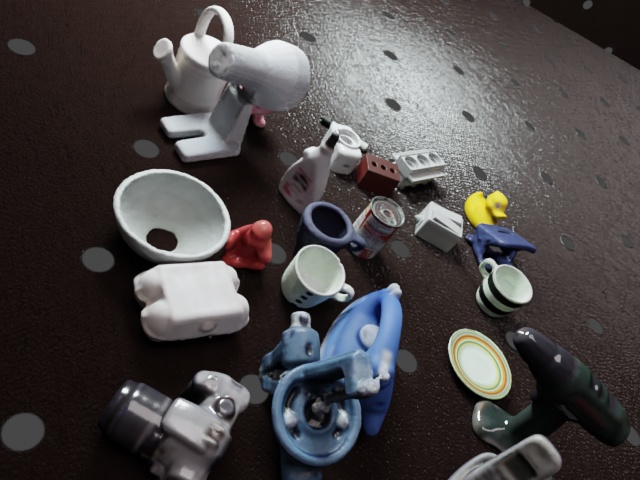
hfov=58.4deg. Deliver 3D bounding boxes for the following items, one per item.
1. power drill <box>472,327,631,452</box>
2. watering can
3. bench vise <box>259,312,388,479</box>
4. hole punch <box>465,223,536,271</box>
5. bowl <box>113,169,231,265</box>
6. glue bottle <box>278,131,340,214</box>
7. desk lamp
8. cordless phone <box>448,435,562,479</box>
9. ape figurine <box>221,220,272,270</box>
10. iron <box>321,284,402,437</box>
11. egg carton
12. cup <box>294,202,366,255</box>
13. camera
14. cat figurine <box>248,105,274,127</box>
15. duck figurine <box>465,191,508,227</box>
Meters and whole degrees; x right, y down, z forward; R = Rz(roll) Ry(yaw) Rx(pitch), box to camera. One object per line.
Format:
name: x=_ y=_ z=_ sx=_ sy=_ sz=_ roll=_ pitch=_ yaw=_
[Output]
power drill: x=0.331 y=0.247 z=0.865 sx=0.230 sy=0.208 sz=0.076 roll=33 pitch=42 yaw=-4
watering can: x=-0.210 y=-0.323 z=1.025 sx=0.101 sy=0.194 sz=0.173 roll=42 pitch=42 yaw=6
bench vise: x=-0.011 y=0.170 z=0.697 sx=0.122 sy=0.219 sz=0.207 roll=-7 pitch=57 yaw=-37
hole punch: x=0.379 y=0.005 z=1.202 sx=0.109 sy=0.091 sz=0.101 roll=9 pitch=49 yaw=-27
bowl: x=-0.220 y=-0.020 z=0.836 sx=0.168 sy=0.074 sz=0.167 roll=19 pitch=45 yaw=-19
glue bottle: x=-0.011 y=-0.125 z=0.996 sx=0.078 sy=0.173 sz=0.037 roll=46 pitch=43 yaw=11
desk lamp: x=-0.140 y=-0.247 z=0.989 sx=0.204 sy=0.213 sz=0.117 roll=-19 pitch=65 yaw=-43
cordless phone: x=0.262 y=0.343 z=0.751 sx=0.094 sy=0.185 sz=0.147 roll=-26 pitch=70 yaw=-45
ape figurine: x=-0.103 y=0.003 z=0.880 sx=0.078 sy=0.092 sz=0.076 roll=41 pitch=42 yaw=5
iron: x=0.079 y=0.142 z=0.841 sx=0.119 sy=0.141 sz=0.258 roll=28 pitch=43 yaw=-9
egg carton: x=-0.172 y=0.085 z=0.778 sx=0.151 sy=0.069 sz=0.107 roll=-4 pitch=55 yaw=-36
cup: x=0.009 y=0.003 z=0.953 sx=0.118 sy=0.095 sz=0.091 roll=26 pitch=43 yaw=-11
camera: x=-0.167 y=0.202 z=0.653 sx=0.137 sy=0.100 sz=0.143 roll=33 pitch=42 yaw=-4
cat figurine: x=-0.119 y=-0.282 z=1.105 sx=0.067 sy=0.117 sz=0.127 roll=-4 pitch=55 yaw=-36
duck figurine: x=0.377 y=-0.073 z=1.274 sx=0.078 sy=0.086 sz=0.104 roll=4 pitch=51 yaw=-31
